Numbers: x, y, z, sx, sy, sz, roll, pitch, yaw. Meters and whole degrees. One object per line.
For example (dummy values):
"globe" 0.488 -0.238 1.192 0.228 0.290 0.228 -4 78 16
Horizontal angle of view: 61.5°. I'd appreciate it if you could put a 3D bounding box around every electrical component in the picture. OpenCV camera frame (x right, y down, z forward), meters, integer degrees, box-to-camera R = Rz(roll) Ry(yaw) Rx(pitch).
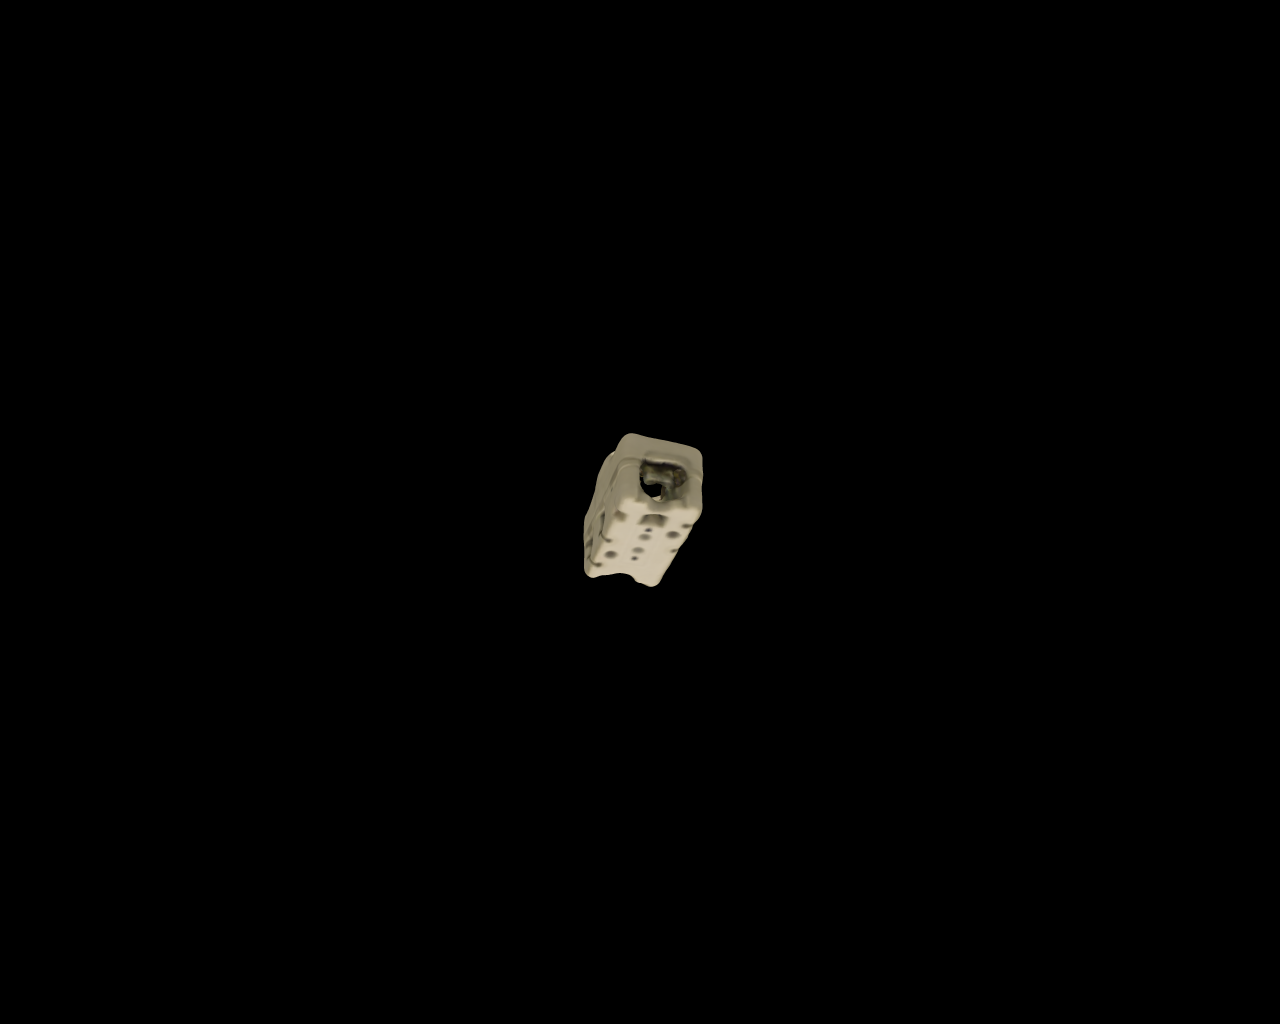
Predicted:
"electrical component" 0.001 -0.003 0.650 0.050 0.056 0.089 11 -39 -14
